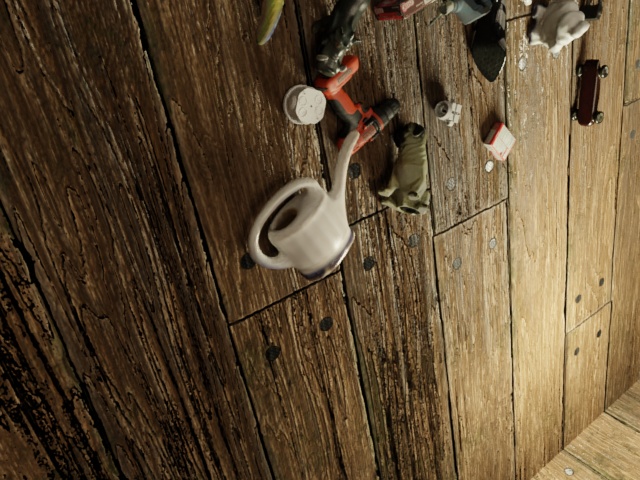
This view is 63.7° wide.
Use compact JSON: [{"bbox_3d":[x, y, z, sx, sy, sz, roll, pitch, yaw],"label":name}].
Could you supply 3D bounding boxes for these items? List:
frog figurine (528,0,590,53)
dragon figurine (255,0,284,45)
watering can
[{"bbox_3d":[0.652,-0.571,1.372,0.122,0.161,0.137,22,93,-39],"label":"frog figurine"},{"bbox_3d":[-0.100,-0.582,0.906,0.241,0.122,0.412,28,86,-20],"label":"dragon figurine"},{"bbox_3d":[0.003,-0.056,1.111,0.349,0.105,0.220,-45,126,-8],"label":"watering can"}]
